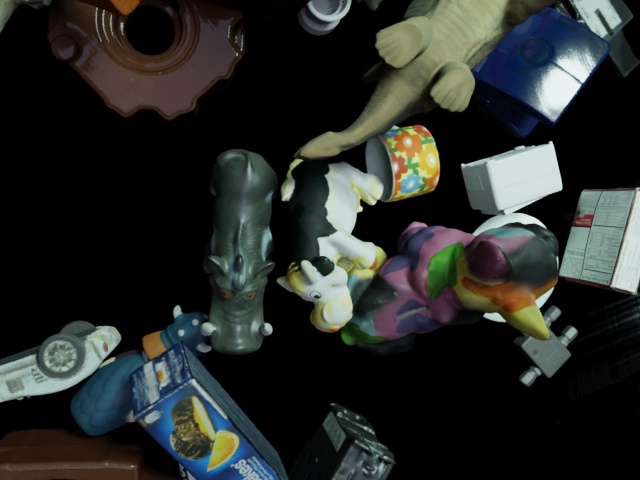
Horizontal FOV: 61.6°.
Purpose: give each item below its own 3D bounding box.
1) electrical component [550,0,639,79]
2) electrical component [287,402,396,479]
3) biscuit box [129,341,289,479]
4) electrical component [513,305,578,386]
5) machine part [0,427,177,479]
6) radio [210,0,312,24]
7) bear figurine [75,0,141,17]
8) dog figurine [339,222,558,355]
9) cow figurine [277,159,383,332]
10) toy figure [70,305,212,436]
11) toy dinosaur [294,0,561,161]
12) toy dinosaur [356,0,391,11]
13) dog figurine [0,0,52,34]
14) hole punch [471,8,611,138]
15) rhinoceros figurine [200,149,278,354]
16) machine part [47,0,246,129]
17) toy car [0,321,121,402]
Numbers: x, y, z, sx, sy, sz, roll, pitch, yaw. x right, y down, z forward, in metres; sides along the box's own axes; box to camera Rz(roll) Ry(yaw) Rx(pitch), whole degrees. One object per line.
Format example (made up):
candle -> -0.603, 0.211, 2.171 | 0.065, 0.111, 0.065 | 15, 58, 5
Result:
electrical component -> 0.307, -0.237, 0.605 | 0.075, 0.048, 0.119 | -44, 102, -5
electrical component -> 0.012, 0.249, 0.548 | 0.058, 0.115, 0.134 | 30, 88, -9
biscuit box -> -0.098, 0.190, 0.512 | 0.059, 0.063, 0.202 | -33, 122, -7
electrical component -> 0.263, 0.127, 0.640 | 0.094, 0.021, 0.063 | -45, 102, -5
machine part -> -0.242, 0.287, 0.510 | 0.201, 0.087, 0.201 | 3, 96, -12
radio -> -0.067, -0.324, 0.469 | 0.131, 0.073, 0.229 | 3, 83, -32
bear figurine -> -0.171, -0.285, 0.406 | 0.132, 0.120, 0.196 | 21, 75, 28
dog figurine -> 0.112, 0.048, 0.501 | 0.191, 0.219, 0.108 | -32, 97, -9
cow figurine -> 0.000, -0.001, 0.510 | 0.098, 0.068, 0.167 | 25, 57, -23
toy figure -> -0.169, 0.125, 0.526 | 0.154, 0.058, 0.064 | -37, 96, -8
toy dinosaur -> 0.150, -0.229, 0.493 | 0.471, 0.199, 0.105 | -43, 103, -4
toy dinosaur -> 0.085, -0.311, 0.464 | 0.131, 0.405, 0.192 | 26, 125, 25
dog figurine -> -0.338, -0.177, 0.455 | 0.190, 0.172, 0.121 | -48, 142, 20
hole punch -> 0.224, -0.184, 0.573 | 0.116, 0.092, 0.142 | 37, 90, -9
rhinoceros figurine -> -0.073, 0.011, 0.512 | 0.073, 0.112, 0.190 | 5, 86, -15
machine part -> -0.158, -0.195, 0.503 | 0.179, 0.056, 0.179 | -1, 95, -14
toy car -> -0.284, 0.127, 0.493 | 0.202, 0.073, 0.056 | -19, 95, -10
